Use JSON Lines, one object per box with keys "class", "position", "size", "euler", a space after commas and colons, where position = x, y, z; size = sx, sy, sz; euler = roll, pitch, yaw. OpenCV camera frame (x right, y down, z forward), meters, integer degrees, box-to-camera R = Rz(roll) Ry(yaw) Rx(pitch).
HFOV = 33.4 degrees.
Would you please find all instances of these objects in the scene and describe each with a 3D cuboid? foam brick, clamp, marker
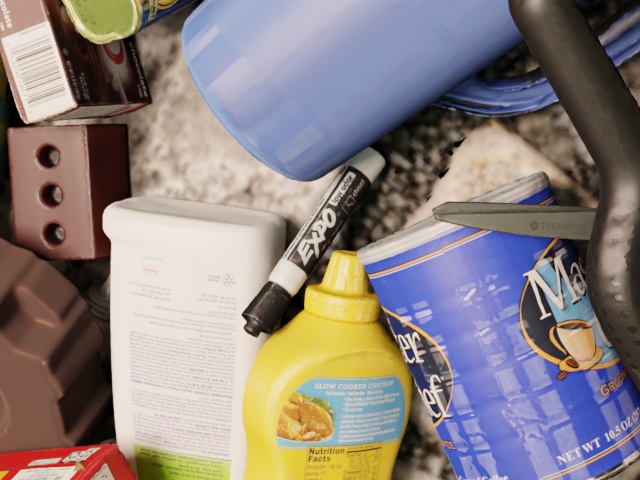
{"class": "foam brick", "position": [-0.144, -0.028, 0.619], "size": [0.053, 0.051, 0.078], "euler": [-1, 97, 16]}
{"class": "clamp", "position": [0.147, -0.025, 0.468], "size": [0.036, 0.164, 0.210], "euler": [9, 100, 59]}
{"class": "marker", "position": [-0.004, 0.001, 0.568], "size": [0.020, 0.020, 0.121], "euler": [31, 72, 10]}

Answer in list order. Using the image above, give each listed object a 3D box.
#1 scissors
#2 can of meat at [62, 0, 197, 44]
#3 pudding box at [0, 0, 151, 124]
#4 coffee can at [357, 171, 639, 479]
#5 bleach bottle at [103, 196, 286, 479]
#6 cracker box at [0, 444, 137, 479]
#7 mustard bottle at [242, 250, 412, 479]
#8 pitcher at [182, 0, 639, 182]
{"class": "scissors", "position": [0.151, -0.023, 0.503], "size": [0.201, 0.016, 0.096], "euler": [20, 86, -22]}
{"class": "can of meat", "position": [-0.099, -0.163, 0.553], "size": [0.058, 0.083, 0.102], "euler": [-4, 117, 43]}
{"class": "pudding box", "position": [-0.141, -0.123, 0.586], "size": [0.039, 0.090, 0.113], "euler": [-13, 95, 19]}
{"class": "coffee can", "position": [0.093, 0.050, 0.535], "size": [0.103, 0.102, 0.140], "euler": [-23, 91, 17]}
{"class": "bleach bottle", "position": [-0.078, 0.106, 0.613], "size": [0.103, 0.068, 0.251], "euler": [8, 102, 15]}
{"class": "cracker box", "position": [-0.142, 0.221, 0.598], "size": [0.164, 0.072, 0.213], "euler": [-12, 111, 31]}
{"class": "mustard bottle", "position": [0.003, 0.101, 0.576], "size": [0.096, 0.058, 0.192], "euler": [3, 100, -30]}
{"class": "pitcher", "position": [0.060, -0.129, 0.517], "size": [0.243, 0.144, 0.149], "euler": [-36, 73, 21]}
